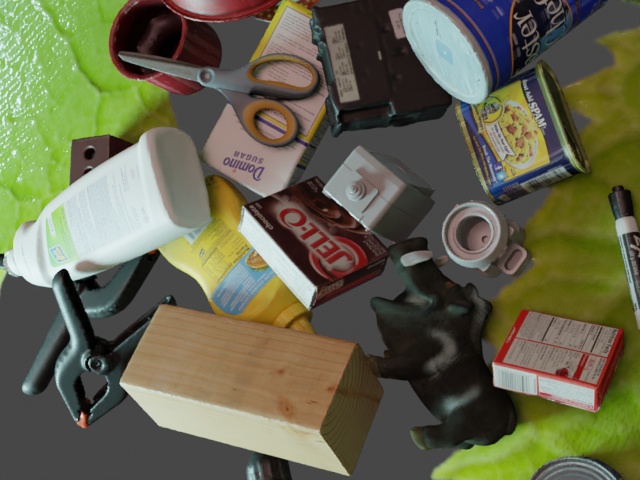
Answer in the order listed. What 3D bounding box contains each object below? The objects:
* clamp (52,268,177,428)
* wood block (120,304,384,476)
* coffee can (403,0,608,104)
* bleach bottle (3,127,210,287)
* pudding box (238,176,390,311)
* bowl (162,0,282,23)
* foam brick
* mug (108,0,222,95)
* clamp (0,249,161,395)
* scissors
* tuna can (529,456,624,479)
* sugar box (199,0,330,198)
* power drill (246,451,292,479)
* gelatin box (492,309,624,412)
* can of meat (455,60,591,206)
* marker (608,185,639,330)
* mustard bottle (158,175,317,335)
[{"bbox_3d":[-0.225,0.106,1.053,0.120,0.039,0.172,25,110,-6],"label":"clamp"},{"bbox_3d":[-0.061,0.132,0.959,0.206,0.090,0.090,8,57,28],"label":"wood block"},{"bbox_3d":[0.154,-0.195,0.890,0.140,0.103,0.103,-38,64,-12],"label":"coffee can"},{"bbox_3d":[-0.222,-0.020,1.042,0.251,0.067,0.102,-21,80,34],"label":"bleach bottle"},{"bbox_3d":[-0.006,0.001,0.970,0.114,0.089,0.039,45,140,27],"label":"pudding box"},{"bbox_3d":[-0.090,-0.286,1.021,0.162,0.055,0.162,-6,57,9],"label":"bowl"},{"bbox_3d":[-0.225,-0.064,1.111,0.053,0.051,0.078,-5,79,26],"label":"foam brick"},{"bbox_3d":[-0.154,-0.207,1.084,0.093,0.081,0.117,-15,75,23],"label":"mug"},{"bbox_3d":[-0.251,0.059,1.111,0.210,0.036,0.164,-22,71,21],"label":"clamp"},{"bbox_3d":[-0.098,-0.135,1.007,0.202,0.016,0.096,0,89,15],"label":"scissors"},{"bbox_3d":[0.208,0.217,0.857,0.086,0.033,0.086,-5,79,26],"label":"tuna can"},{"bbox_3d":[-0.033,-0.131,1.024,0.093,0.048,0.176,31,98,12],"label":"sugar box"},{"bbox_3d":[-0.094,0.296,0.980,0.188,0.057,0.184,-19,70,23],"label":"power drill"},{"bbox_3d":[0.194,0.097,0.865,0.089,0.073,0.030,11,130,26],"label":"gelatin box"},{"bbox_3d":[0.173,-0.089,0.916,0.084,0.057,0.102,-23,71,23],"label":"can of meat"},{"bbox_3d":[0.258,0.013,0.876,0.020,0.020,0.121,-15,74,23],"label":"marker"},{"bbox_3d":[-0.069,0.031,1.013,0.096,0.058,0.192,-48,64,7],"label":"mustard bottle"}]
